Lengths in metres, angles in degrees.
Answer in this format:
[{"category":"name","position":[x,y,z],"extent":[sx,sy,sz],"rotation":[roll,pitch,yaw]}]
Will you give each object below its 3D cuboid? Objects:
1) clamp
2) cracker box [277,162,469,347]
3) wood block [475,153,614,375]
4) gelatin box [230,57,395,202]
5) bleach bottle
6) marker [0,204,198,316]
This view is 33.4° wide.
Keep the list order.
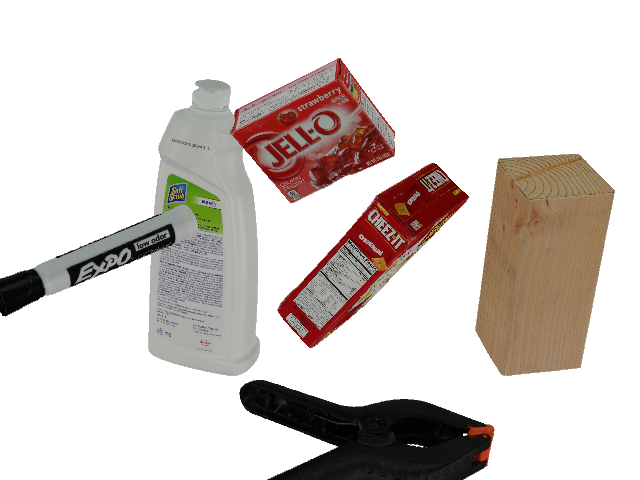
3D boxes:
[{"category":"clamp","position":[0.027,0.138,0.686],"extent":[0.171,0.039,0.120],"rotation":[4,35,1]},{"category":"cracker box","position":[0.061,0.015,1.277],"extent":[0.214,0.072,0.163],"rotation":[-49,-9,33]},{"category":"wood block","position":[0.223,0.026,1.084],"extent":[0.090,0.206,0.090],"rotation":[-4,30,-11]},{"category":"gelatin box","position":[-0.005,-0.072,0.724],"extent":[0.089,0.030,0.073],"rotation":[-23,-53,24]},{"category":"bleach bottle","position":[-0.094,-0.012,0.923],"extent":[0.103,0.251,0.068],"rotation":[12,23,11]},{"category":"marker","position":[-0.120,0.010,0.564],"extent":[0.120,0.020,0.020],"rotation":[-25,13,-31]}]
